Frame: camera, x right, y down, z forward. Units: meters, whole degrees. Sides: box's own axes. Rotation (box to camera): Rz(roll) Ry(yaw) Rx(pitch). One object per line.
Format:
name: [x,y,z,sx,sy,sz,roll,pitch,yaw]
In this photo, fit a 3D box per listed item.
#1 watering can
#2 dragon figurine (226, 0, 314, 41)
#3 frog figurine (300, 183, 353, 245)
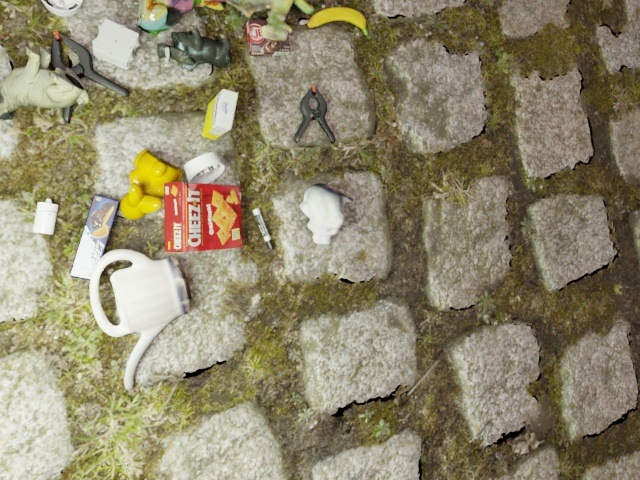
watering can: [-0.421,0.177,1.253,0.226,0.104,0.343,-17,107,-23]
dragon figurine: [-0.154,-0.711,1.394,0.244,0.120,0.414,-22,79,-16]
frog figurine: [0.004,-0.071,1.419,0.138,0.122,0.160,24,89,14]
